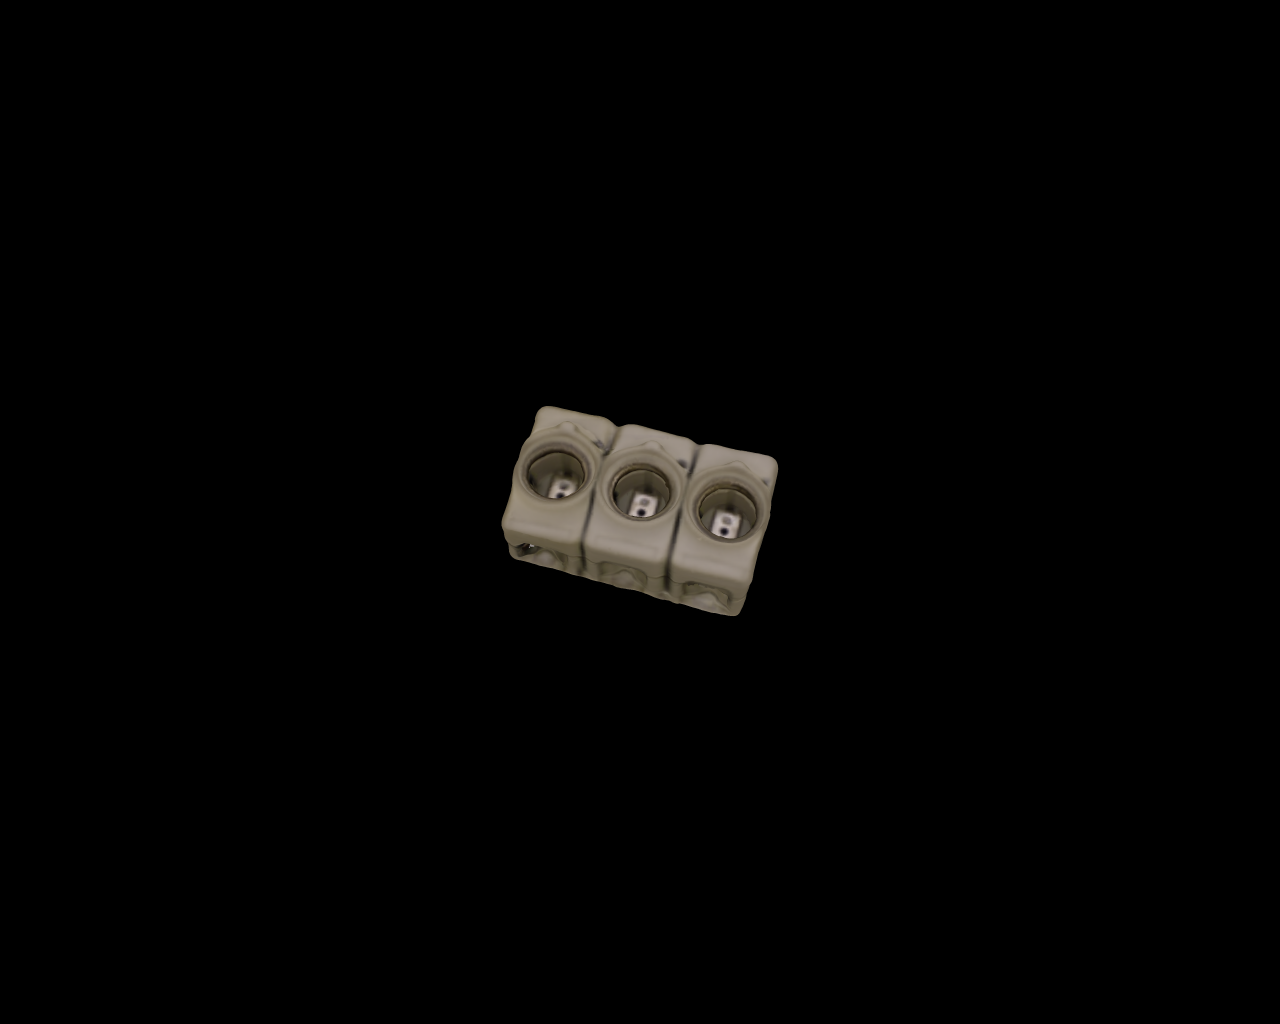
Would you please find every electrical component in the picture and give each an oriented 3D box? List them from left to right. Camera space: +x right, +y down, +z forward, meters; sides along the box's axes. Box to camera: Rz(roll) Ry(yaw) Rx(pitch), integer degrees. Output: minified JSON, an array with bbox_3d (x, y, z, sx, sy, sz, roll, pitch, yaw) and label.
[{"bbox_3d":[0.001,-0.003,0.650,0.150,0.089,0.061,14,-26,7],"label":"electrical component"}]
